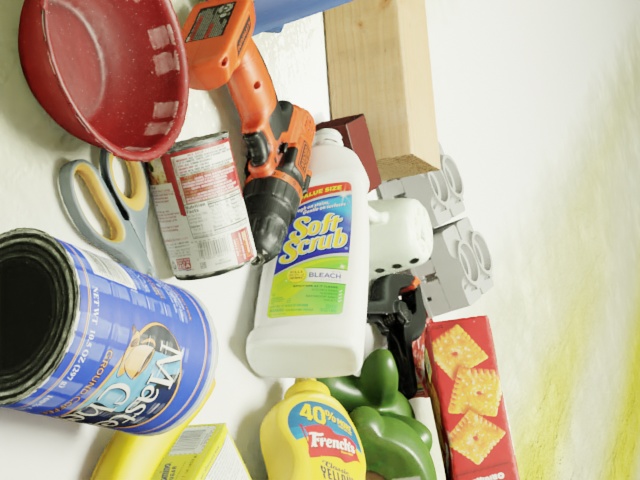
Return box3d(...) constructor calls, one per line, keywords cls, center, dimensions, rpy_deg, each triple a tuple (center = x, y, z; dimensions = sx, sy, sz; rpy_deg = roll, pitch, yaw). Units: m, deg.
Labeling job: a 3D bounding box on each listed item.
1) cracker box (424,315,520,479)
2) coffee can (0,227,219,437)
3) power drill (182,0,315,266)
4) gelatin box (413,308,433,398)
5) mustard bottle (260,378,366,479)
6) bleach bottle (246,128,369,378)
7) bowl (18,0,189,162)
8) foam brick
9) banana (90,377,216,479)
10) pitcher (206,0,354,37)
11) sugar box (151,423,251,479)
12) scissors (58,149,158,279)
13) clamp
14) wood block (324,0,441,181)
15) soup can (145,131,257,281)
box3d(cls="cracker box", center=(0.154, 0.206, 1.084), dimensions=(0.164, 0.072, 0.213), rpy_deg=(77, 7, -64))
box3d(cls="coffee can", center=(-0.142, 0.061, 0.652), dimensions=(0.140, 0.103, 0.103), rpy_deg=(30, 56, -57))
box3d(cls="power drill", center=(-0.063, -0.096, 0.904), dimensions=(0.184, 0.057, 0.187), rpy_deg=(-79, 154, -43))
box3d(cls="gelatin box", center=(0.112, 0.125, 1.221), dimensions=(0.073, 0.030, 0.089), rpy_deg=(66, 30, -28))
box3d(cls="mustard bottle", center=(-0.004, 0.183, 0.878), dimensions=(0.096, 0.058, 0.191), rpy_deg=(27, 29, -25))
box3d(cls="bleach bottle", center=(-0.006, 0.001, 0.969), dimensions=(0.068, 0.102, 0.251), rpy_deg=(81, 10, -53))
box3d(cls="bowl", center=(-0.156, -0.129, 0.736), dimensions=(0.162, 0.055, 0.162), rpy_deg=(29, 57, -58))
box3d(cls="foam brick", center=(0.023, -0.082, 1.083), dimensions=(0.051, 0.053, 0.078), rpy_deg=(-36, 115, -61))
box3d(cls="banana", center=(-0.121, 0.169, 0.712), dimensions=(0.069, 0.037, 0.197), rpy_deg=(23, 56, -21))
box3d(cls="pitcher", center=(0.014, -0.272, 0.908), dimensions=(0.149, 0.243, 0.145), rpy_deg=(-23, 100, -69))
box3d(cls="sugar box", center=(-0.072, 0.235, 0.804), dimensions=(0.093, 0.048, 0.176), rpy_deg=(-60, 137, -56))
box3d(cls="scissors", center=(-0.128, 0.009, 0.795), dimensions=(0.201, 0.016, 0.096), rpy_deg=(60, 34, -37))
box3d(cls="clamp", center=(0.071, 0.079, 1.138), dimensions=(0.120, 0.039, 0.171), rpy_deg=(54, 26, -21))
box3d(cls="wood block", center=(0.066, -0.175, 1.158), dimensions=(0.090, 0.090, 0.206), rpy_deg=(15, 68, -62))
box3d(cls="soup can", center=(-0.091, -0.026, 0.820), dimensions=(0.068, 0.069, 0.102), rpy_deg=(-31, 111, -62))
